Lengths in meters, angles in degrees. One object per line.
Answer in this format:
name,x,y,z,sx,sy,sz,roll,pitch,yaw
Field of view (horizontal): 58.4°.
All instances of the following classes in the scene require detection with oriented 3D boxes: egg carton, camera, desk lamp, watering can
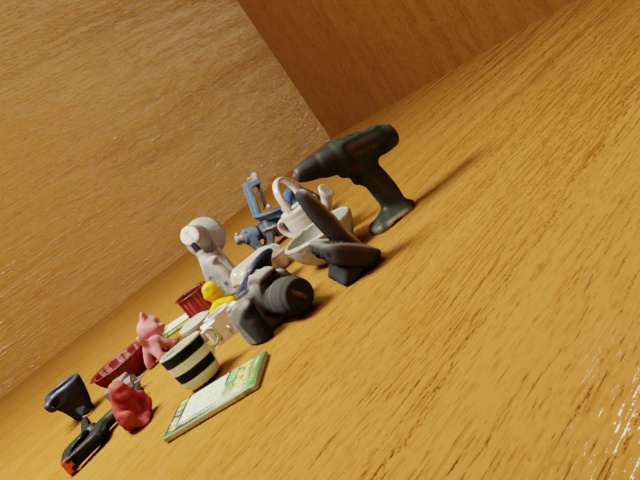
egg carton,-0.150,0.070,1.419,0.150,0.069,0.107,-42,13,-27
camera,-0.084,0.104,1.022,0.143,0.101,0.136,-42,14,-29
desk lamp,-0.313,0.038,1.645,0.118,0.214,0.203,-35,12,4
watering can,-0.036,-0.069,1.338,0.172,0.194,0.101,-33,12,12

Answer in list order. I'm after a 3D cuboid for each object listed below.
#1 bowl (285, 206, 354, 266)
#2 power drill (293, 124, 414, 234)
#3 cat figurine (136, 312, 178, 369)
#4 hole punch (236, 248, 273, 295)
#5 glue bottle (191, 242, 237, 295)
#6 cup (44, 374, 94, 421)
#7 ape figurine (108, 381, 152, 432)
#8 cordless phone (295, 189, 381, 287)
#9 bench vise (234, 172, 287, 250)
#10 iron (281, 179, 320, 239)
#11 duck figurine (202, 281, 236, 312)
bowl,0.011,0.004,1.212,0.167,0.075,0.167,-34,12,9
power drill,0.086,-0.120,1.159,0.230,0.208,0.075,-39,13,-14
cat figurine,-0.413,0.233,1.396,0.067,0.118,0.128,-33,12,10
hole punch,-0.138,0.085,1.273,0.101,0.091,0.109,-27,15,35
glue bottle,-0.283,0.076,1.510,0.078,0.173,0.037,-29,14,30
cup,-0.585,0.384,1.344,0.091,0.095,0.118,-32,13,17
ape figurine,-0.349,0.295,1.037,0.076,0.092,0.078,-26,15,38
cordless phone,0.014,-0.019,1.024,0.094,0.185,0.147,-38,12,-14
bench vise,-0.178,-0.080,1.710,0.208,0.220,0.121,-44,14,-33
iron,-0.061,-0.081,1.580,0.118,0.141,0.258,-31,13,18
duck figurine,-0.252,0.141,1.384,0.077,0.086,0.104,-35,12,3
